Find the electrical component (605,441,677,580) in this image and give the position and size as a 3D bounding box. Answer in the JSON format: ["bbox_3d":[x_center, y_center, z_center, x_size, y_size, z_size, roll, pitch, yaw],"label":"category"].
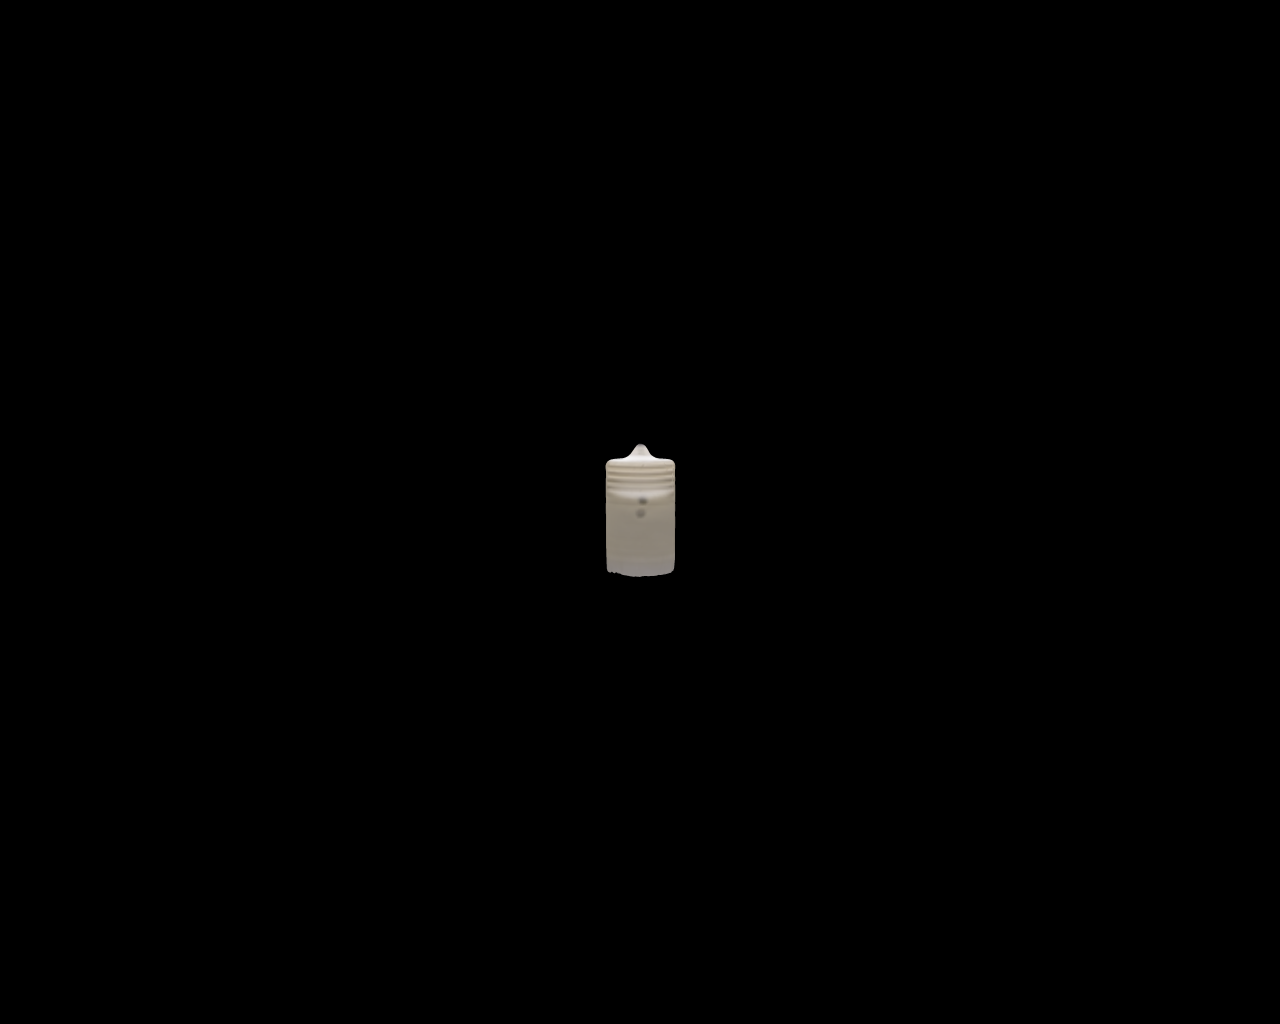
[{"bbox_3d":[0.001,-0.003,0.650,0.043,0.080,0.043,0,7,0],"label":"electrical component"}]
